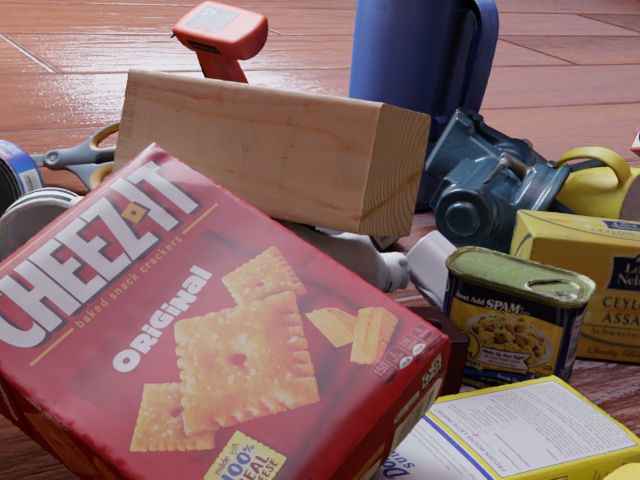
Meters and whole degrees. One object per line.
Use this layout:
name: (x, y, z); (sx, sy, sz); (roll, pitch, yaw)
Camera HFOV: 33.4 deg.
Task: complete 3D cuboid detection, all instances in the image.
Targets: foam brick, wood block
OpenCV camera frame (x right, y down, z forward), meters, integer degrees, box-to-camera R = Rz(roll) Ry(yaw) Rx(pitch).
foam brick: (0.053, 0.079, 0.720); (0.078, 0.051, 0.053); (-1, 23, -21)
wood block: (-0.037, -0.064, 0.771); (0.206, 0.090, 0.090); (12, 5, 27)

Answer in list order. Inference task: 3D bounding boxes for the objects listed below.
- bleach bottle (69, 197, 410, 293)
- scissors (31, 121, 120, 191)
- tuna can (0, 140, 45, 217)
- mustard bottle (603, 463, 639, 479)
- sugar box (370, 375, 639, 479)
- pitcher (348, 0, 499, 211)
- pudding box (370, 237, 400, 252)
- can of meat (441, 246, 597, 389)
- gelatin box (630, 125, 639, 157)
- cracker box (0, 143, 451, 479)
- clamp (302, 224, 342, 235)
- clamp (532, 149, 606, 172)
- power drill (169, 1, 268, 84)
bleach bottle: (-0.052, 0.020, 0.767); (0.250, 0.103, 0.068); (-1, 29, -22)
scissors: (-0.244, -0.061, 1.016); (0.202, 0.016, 0.096); (-15, 63, 9)
tuna can: (-0.267, -0.039, 0.871); (0.086, 0.086, 0.033); (15, 21, 19)
mustard bottle: (0.140, 0.170, 0.508); (0.096, 0.058, 0.191); (28, 29, 37)
sugar box: (0.092, 0.129, 0.616); (0.176, 0.048, 0.093); (-8, 25, -26)
pitcher: (0.095, -0.154, 1.069); (0.145, 0.243, 0.149); (10, 21, 7)
pudding box: (0.026, -0.052, 0.977); (0.039, 0.113, 0.090); (-36, 31, -3)
can of meat: (0.133, 0.061, 0.750); (0.102, 0.084, 0.057); (15, 22, 21)
gelatin box: (0.321, -0.073, 0.908); (0.073, 0.030, 0.089); (31, -11, -24)
cracker box: (-0.064, 0.061, 0.558); (0.214, 0.072, 0.164); (33, 57, 21)
clamp: (-0.061, 0.006, 0.856); (0.210, 0.036, 0.164); (18, 50, -2)
clamp: (0.274, -0.070, 1.198); (0.120, 0.039, 0.171); (4, 27, 5)
power drill: (-0.066, -0.144, 1.088); (0.185, 0.187, 0.057); (21, 55, 36)
